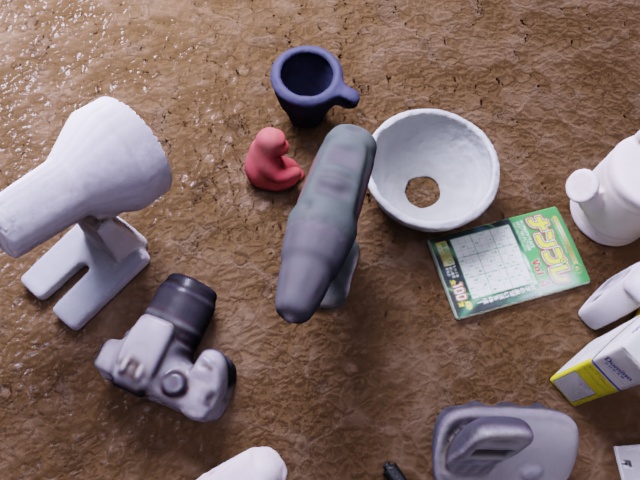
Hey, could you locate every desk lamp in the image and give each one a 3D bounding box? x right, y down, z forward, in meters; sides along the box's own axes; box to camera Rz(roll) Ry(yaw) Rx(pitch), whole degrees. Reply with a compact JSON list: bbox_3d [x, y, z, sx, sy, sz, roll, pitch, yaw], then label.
[{"bbox_3d":[-0.252,-0.025,0.617,0.117,0.213,0.203,37,72,12],"label":"desk lamp"}]

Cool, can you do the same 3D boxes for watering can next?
[{"bbox_3d":[0.372,-0.068,0.661,0.173,0.194,0.101,-32,73,-13],"label":"watering can"}]

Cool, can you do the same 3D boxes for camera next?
[{"bbox_3d":[-0.154,0.111,0.628,0.143,0.101,0.137,21,70,7],"label":"camera"}]

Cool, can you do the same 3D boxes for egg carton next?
[{"bbox_3d":[-0.091,0.285,0.579,0.150,0.069,0.107,-31,73,-12],"label":"egg carton"}]

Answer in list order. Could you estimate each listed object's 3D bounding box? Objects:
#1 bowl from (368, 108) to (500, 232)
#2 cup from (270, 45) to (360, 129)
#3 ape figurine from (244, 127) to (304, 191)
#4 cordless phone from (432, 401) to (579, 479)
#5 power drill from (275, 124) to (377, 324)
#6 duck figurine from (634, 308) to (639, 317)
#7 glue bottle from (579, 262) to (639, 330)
[{"bbox_3d":[0.134,-0.077,0.722,0.167,0.075,0.167,1,69,-1],"label":"bowl"},{"bbox_3d":[-0.004,-0.186,0.750,0.117,0.095,0.092,23,70,8],"label":"cup"},{"bbox_3d":[-0.060,-0.107,0.719,0.076,0.092,0.078,-13,70,-6],"label":"ape figurine"},{"bbox_3d":[0.192,0.201,0.557,0.147,0.185,0.094,-2,69,-2],"label":"cordless phone"},{"bbox_3d":[0.006,0.002,0.617,0.075,0.208,0.230,14,69,5],"label":"power drill"},{"bbox_3d":[0.414,0.098,0.656,0.105,0.086,0.077,-38,74,-14],"label":"duck figurine"},{"bbox_3d":[0.350,0.049,0.627,0.078,0.173,0.037,-39,74,-15],"label":"glue bottle"}]
